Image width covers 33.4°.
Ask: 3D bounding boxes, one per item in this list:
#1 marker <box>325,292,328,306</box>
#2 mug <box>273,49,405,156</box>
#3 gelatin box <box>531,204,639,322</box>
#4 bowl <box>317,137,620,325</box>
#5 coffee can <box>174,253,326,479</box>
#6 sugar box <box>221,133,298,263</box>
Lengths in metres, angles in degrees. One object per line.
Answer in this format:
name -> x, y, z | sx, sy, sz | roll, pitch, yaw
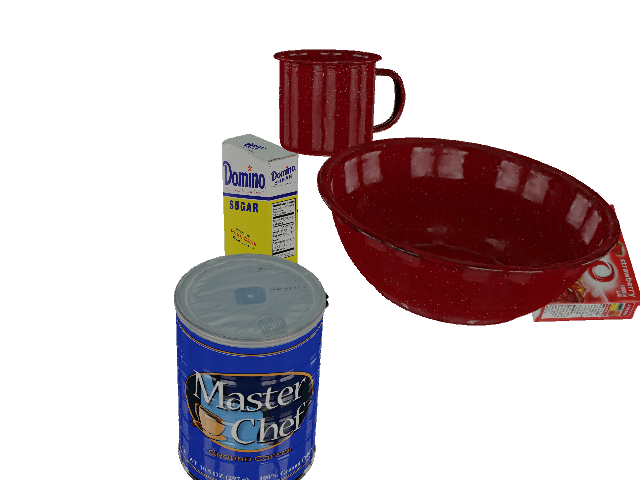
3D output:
marker -> -0.035, 0.091, 0.958 | 0.121, 0.020, 0.020 | -47, 19, -18
mug -> 0.017, -0.120, 0.924 | 0.117, 0.081, 0.093 | -4, 17, -16
gelatin box -> 0.186, 0.015, 0.778 | 0.073, 0.089, 0.030 | -1, -36, -4
bowl -> 0.075, 0.000, 0.577 | 0.162, 0.055, 0.162 | 6, 26, -3
coffee can -> -0.051, 0.095, 0.755 | 0.103, 0.140, 0.103 | 2, 32, -2
sugar box -> -0.066, -0.018, 1.149 | 0.048, 0.176, 0.093 | -18, 28, -33
